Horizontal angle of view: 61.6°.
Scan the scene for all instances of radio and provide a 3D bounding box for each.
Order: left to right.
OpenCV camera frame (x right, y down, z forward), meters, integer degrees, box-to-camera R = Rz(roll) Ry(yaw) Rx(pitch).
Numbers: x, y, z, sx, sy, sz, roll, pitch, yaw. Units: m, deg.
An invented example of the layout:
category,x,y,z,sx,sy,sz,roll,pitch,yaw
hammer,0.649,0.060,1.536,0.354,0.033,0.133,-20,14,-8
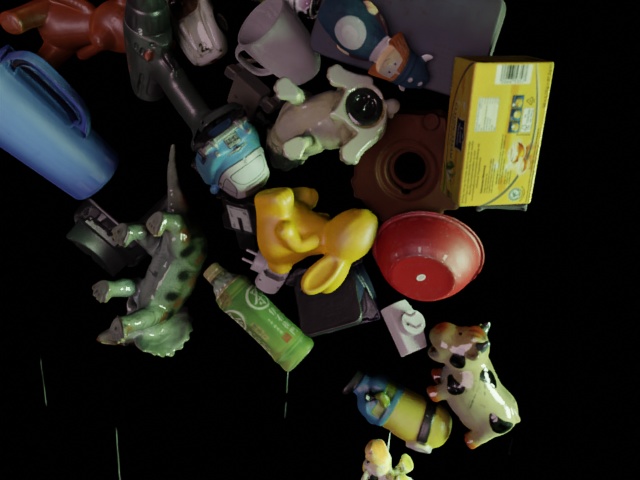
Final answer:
category,x,y,z,sx,sy,sz,roll,pitch,yaw
radio,0.113,-0.275,0.693,0.230,0.073,0.131,21,114,12

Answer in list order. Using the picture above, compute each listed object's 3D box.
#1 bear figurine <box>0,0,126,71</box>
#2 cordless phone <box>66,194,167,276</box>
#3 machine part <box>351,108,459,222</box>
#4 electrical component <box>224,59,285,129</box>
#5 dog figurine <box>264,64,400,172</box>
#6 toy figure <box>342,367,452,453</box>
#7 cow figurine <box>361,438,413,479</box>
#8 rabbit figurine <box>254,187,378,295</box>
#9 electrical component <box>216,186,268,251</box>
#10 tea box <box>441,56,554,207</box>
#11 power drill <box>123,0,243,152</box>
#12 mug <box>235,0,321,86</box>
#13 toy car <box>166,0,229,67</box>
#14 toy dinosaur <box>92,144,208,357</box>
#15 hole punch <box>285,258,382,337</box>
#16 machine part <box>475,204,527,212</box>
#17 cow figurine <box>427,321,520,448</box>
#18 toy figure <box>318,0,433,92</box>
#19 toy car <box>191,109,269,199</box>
category,x,y,z,sx,sy,sz,roll,pitch,yaw
bear figurine,-0.364,-0.319,0.837,0.196,0.132,0.120,15,143,20
cordless phone,-0.334,-0.039,0.941,0.184,0.089,0.146,-38,109,18
machine part,0.127,-0.101,0.757,0.180,0.056,0.179,8,112,20
electrical component,-0.098,-0.223,0.811,0.102,0.045,0.078,39,146,8
dog figurine,0.008,-0.155,0.746,0.172,0.190,0.121,3,90,-5
toy figure,0.127,0.273,0.875,0.180,0.082,0.089,35,119,9
cow figurine,0.124,0.424,0.940,0.167,0.068,0.098,48,124,1
rabbit figurine,-0.002,-0.002,0.777,0.173,0.122,0.162,1,85,21
electrical component,-0.117,-0.037,0.874,0.075,0.048,0.119,12,141,19
tea box,0.208,-0.130,0.644,0.098,0.068,0.169,-1,115,-7
power drill,-0.207,-0.240,0.768,0.207,0.086,0.232,46,151,-1
mug,-0.057,-0.259,0.745,0.109,0.081,0.107,-28,137,30
toy car,-0.199,-0.359,0.792,0.074,0.056,0.201,-19,101,26
toy dinosaur,-0.259,0.047,0.917,0.131,0.192,0.404,35,102,25
hole punch,0.028,0.090,0.857,0.142,0.092,0.116,-20,70,28
machine part,0.243,-0.105,0.721,0.084,0.039,0.138,3,111,29
cow figurine,0.230,0.207,0.809,0.127,0.085,0.195,-33,96,27
toy figure,0.067,-0.235,0.652,0.154,0.058,0.064,41,157,2
toy car,-0.120,-0.115,0.788,0.109,0.161,0.103,-40,94,-14
